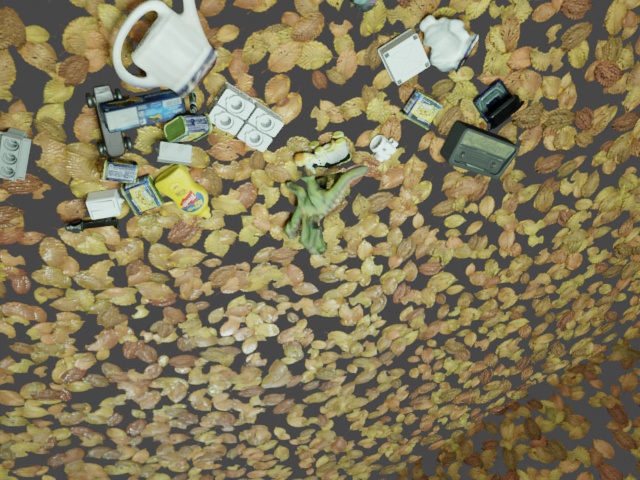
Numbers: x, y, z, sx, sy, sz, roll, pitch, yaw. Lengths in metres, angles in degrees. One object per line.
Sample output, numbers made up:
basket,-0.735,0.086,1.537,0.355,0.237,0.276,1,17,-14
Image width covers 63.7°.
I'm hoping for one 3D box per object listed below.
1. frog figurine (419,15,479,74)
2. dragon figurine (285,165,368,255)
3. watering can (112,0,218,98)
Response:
frog figurine,0.343,-0.548,1.426,0.160,0.125,0.134,33,125,7
dragon figurine,0.005,-0.077,1.520,0.122,0.409,0.243,1,87,-34
watering can,-0.341,-0.498,1.250,0.221,0.106,0.346,36,100,-33
